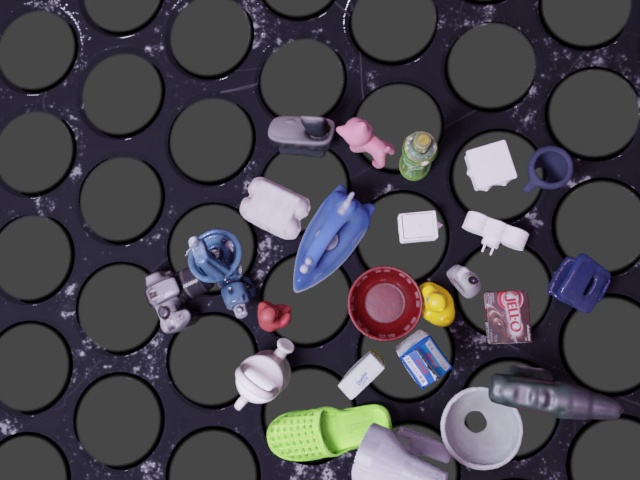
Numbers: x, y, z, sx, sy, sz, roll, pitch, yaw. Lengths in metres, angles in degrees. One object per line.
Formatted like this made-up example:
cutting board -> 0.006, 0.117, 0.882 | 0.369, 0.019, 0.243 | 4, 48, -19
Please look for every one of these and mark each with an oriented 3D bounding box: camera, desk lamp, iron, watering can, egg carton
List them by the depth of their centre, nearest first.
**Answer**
desk lamp -> 0.168, 0.440, 1.137 | 0.203, 0.213, 0.118 | 17, 86, 6
watering can -> -0.120, 0.279, 1.186 | 0.101, 0.194, 0.173 | 16, 86, 6
iron -> 0.011, 0.004, 1.228 | 0.118, 0.141, 0.258 | 32, 88, 7
camera -> -0.302, 0.119, 1.263 | 0.137, 0.101, 0.143 | -25, 83, 2
egg carton -> -0.101, -0.070, 1.280 | 0.150, 0.069, 0.107 | 25, 87, 7

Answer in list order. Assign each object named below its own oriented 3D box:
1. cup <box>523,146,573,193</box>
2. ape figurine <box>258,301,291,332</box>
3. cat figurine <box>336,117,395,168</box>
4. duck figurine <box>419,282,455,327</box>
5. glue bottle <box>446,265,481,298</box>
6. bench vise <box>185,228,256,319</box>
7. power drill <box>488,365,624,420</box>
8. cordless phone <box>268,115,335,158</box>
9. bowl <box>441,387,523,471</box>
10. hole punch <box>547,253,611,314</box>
cup -> 0.472, -0.137, 1.226 | 0.118, 0.095, 0.091 | -44, 83, 0
ape figurine -> -0.106, 0.164, 1.247 | 0.076, 0.092, 0.078 | -44, 83, 0
cat figurine -> 0.102, -0.222, 1.253 | 0.127, 0.118, 0.067 | 32, 88, 7
duck figurine -> 0.249, 0.138, 1.223 | 0.077, 0.086, 0.104 | -32, 83, 1
glue bottle -> 0.303, 0.084, 1.180 | 0.037, 0.173, 0.078 | -42, 82, 0
bench vise -> -0.201, 0.058, 1.201 | 0.121, 0.220, 0.207 | -44, 83, 0
power drill -> 0.442, 0.301, 1.130 | 0.229, 0.208, 0.076 | 6, 85, 6
cordless phone -> -0.044, -0.245, 1.234 | 0.147, 0.185, 0.094 | 2, 85, 5
bowl -> 0.332, 0.387, 1.198 | 0.167, 0.075, 0.167 | 0, 85, 5
hole punch -> 0.551, 0.090, 1.200 | 0.101, 0.091, 0.109 | 30, 88, 7
